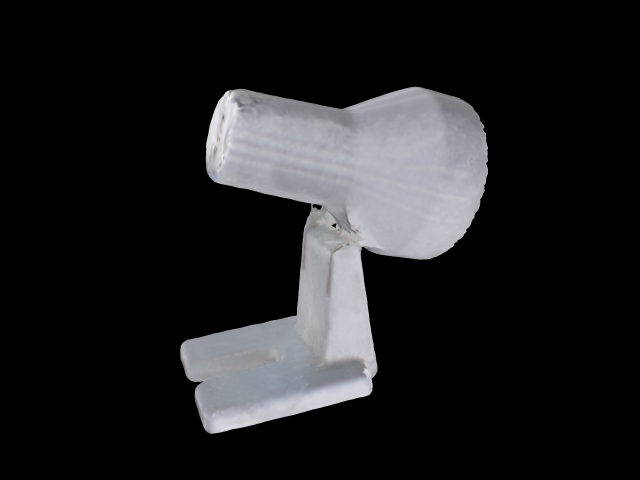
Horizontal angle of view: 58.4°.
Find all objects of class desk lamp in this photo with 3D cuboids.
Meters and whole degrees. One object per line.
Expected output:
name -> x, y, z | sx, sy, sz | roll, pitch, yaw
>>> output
desk lamp -> 0.004, 0.001, 0.400 | 0.204, 0.214, 0.117 | -9, 24, -22
